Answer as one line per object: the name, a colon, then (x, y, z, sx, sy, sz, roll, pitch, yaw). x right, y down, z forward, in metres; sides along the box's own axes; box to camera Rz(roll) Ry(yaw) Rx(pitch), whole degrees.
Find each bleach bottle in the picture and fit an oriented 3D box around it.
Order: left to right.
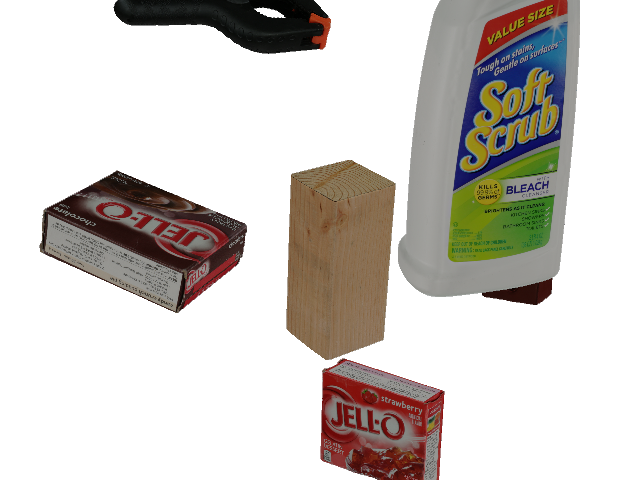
bleach bottle: (0.097, -0.093, 0.615, 0.102, 0.251, 0.068, -7, 28, -10)

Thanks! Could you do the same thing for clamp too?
clamp: (-0.072, -0.207, 0.878, 0.171, 0.120, 0.039, 15, -26, -5)

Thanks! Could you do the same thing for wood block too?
wood block: (0.021, 0.023, 1.254, 0.090, 0.206, 0.090, -16, 32, -32)

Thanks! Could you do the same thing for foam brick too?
foam brick: (0.180, 0.013, 0.960, 0.053, 0.078, 0.051, 9, 16, 25)

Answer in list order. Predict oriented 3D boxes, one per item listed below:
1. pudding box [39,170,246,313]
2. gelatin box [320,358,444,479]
pudding box: (-0.120, -0.001, 0.733, 0.113, 0.039, 0.089, 20, 26, 15)
gelatin box: (0.042, 0.132, 0.756, 0.089, 0.073, 0.030, 14, 22, 33)
